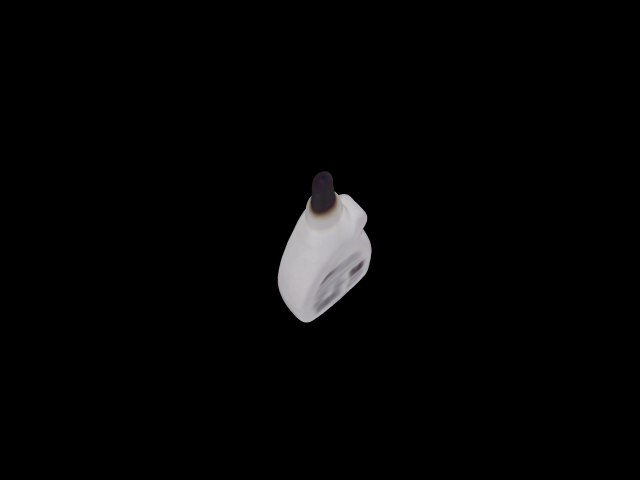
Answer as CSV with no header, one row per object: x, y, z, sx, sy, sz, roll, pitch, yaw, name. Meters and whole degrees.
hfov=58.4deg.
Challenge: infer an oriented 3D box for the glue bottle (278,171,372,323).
0.004,0.001,0.400,0.078,0.173,0.037,-38,70,-16,glue bottle
